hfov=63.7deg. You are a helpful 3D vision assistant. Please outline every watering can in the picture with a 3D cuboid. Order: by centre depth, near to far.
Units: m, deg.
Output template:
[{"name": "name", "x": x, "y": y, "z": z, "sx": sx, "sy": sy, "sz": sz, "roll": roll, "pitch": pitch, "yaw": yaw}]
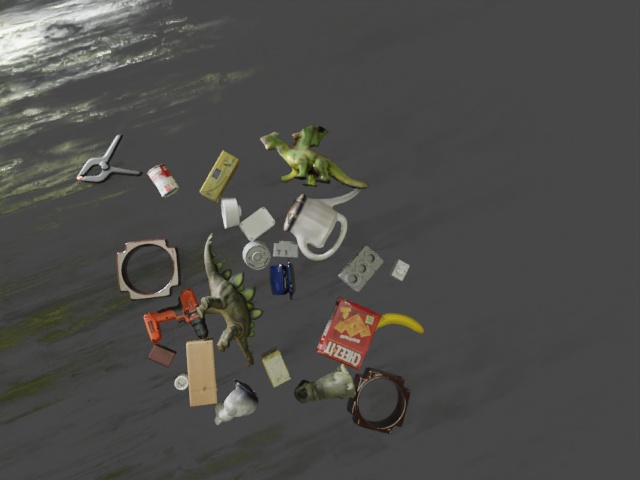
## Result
[{"name": "watering can", "x": 0.006, "y": -0.095, "z": 1.883, "sx": 0.224, "sy": 0.102, "sz": 0.353, "roll": 28, "pitch": 68, "yaw": -5}]

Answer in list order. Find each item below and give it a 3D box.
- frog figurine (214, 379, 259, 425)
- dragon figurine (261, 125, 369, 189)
[{"name": "frog figurine", "x": -0.290, "y": 0.568, "z": 1.744, "sx": 0.123, "sy": 0.135, "sz": 0.161, "roll": 34, "pitch": 80, "yaw": 11}, {"name": "dragon figurine", "x": -0.018, "y": -0.317, "z": 1.902, "sx": 0.410, "sy": 0.121, "sz": 0.246, "roll": 6, "pitch": 76, "yaw": -10}]
